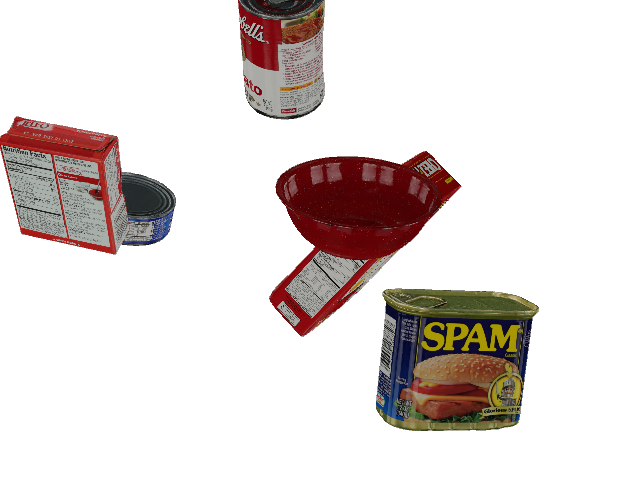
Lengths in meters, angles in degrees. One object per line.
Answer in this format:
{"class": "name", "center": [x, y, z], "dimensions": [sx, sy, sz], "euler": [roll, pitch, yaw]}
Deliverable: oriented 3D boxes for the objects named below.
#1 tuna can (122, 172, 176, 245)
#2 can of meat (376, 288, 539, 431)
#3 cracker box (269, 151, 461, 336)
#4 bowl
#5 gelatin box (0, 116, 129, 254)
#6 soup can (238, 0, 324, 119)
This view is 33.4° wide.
{"class": "tuna can", "center": [-0.182, -0.030, 1.011], "dimensions": [0.086, 0.034, 0.086], "euler": [12, 29, -7]}
{"class": "can of meat", "center": [0.089, 0.080, 0.717], "dimensions": [0.102, 0.084, 0.057], "euler": [3, 10, -17]}
{"class": "cracker box", "center": [0.051, 0.001, 1.274], "dimensions": [0.214, 0.072, 0.164], "euler": [-48, -8, 33]}
{"class": "bowl", "center": [0.035, -0.026, 1.043], "dimensions": [0.162, 0.055, 0.162], "euler": [3, 28, -2]}
{"class": "gelatin box", "center": [-0.172, -0.037, 0.724], "dimensions": [0.073, 0.089, 0.030], "euler": [11, 45, 10]}
{"class": "soup can", "center": [-0.029, -0.156, 0.847], "dimensions": [0.068, 0.068, 0.102], "euler": [0, -42, 0]}
